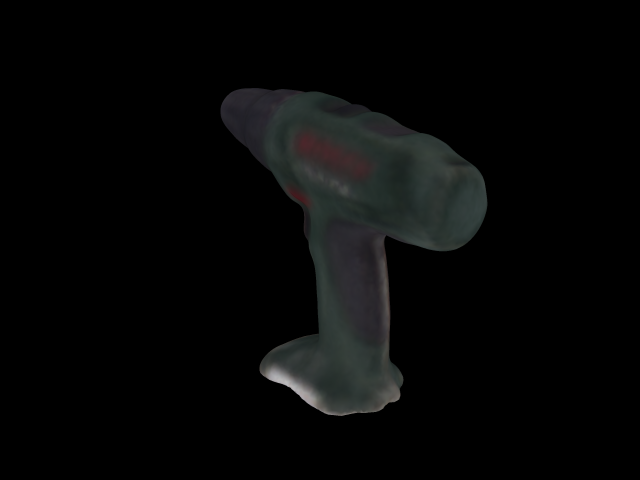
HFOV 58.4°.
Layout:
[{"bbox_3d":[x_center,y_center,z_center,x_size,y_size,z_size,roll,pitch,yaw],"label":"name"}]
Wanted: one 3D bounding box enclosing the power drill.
[{"bbox_3d":[0.004,0.001,0.400,0.076,0.208,0.228,-14,20,-41],"label":"power drill"}]
